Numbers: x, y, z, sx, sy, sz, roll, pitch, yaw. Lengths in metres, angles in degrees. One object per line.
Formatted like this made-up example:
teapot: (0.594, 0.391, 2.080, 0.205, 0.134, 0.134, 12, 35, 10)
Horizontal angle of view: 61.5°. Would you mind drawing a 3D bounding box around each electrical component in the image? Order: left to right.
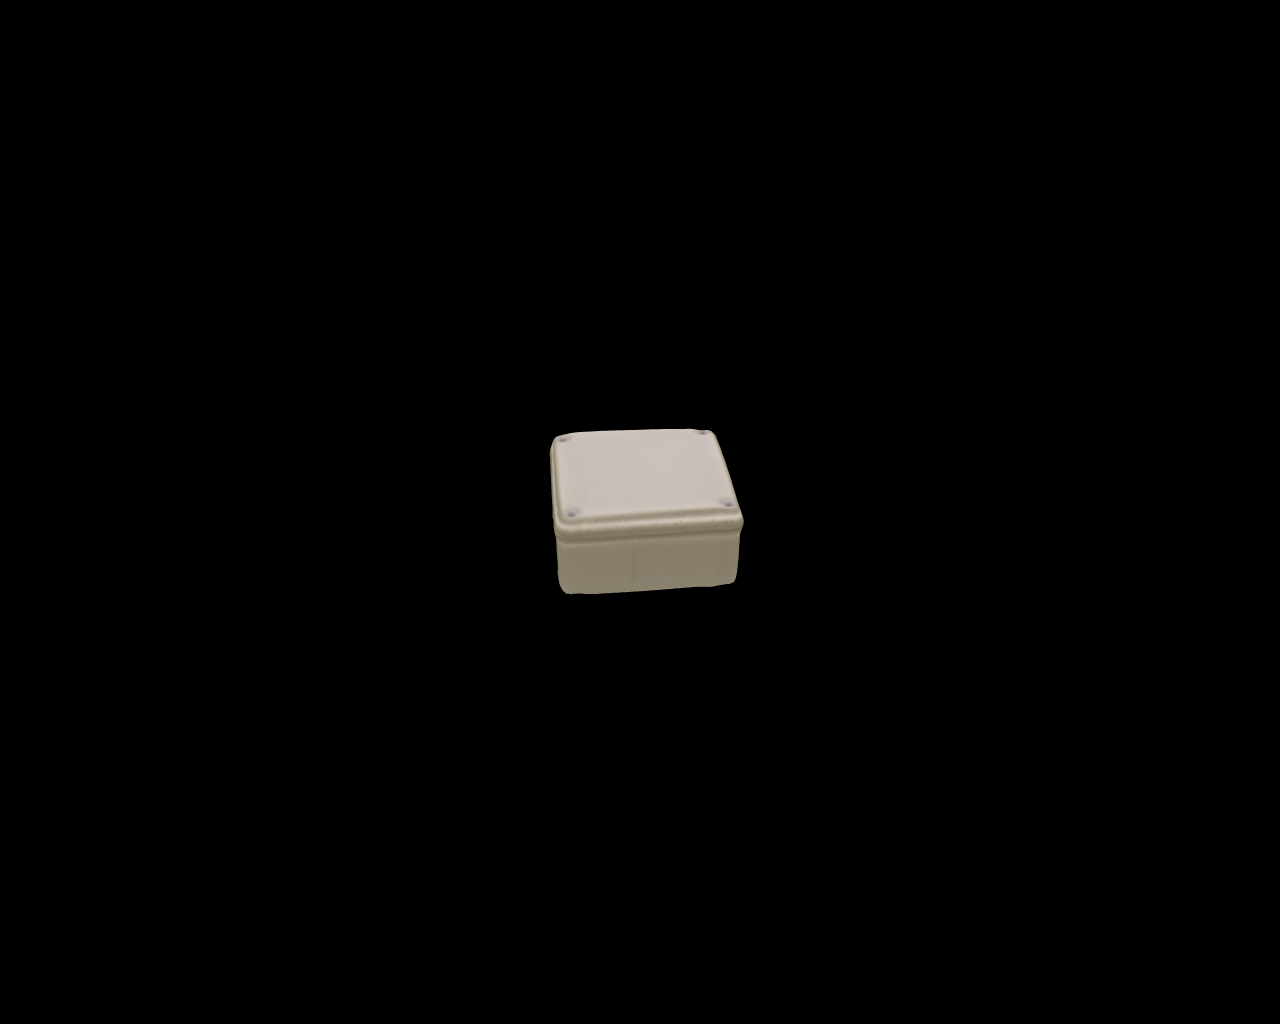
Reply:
electrical component: (0.001, -0.003, 0.650, 0.109, 0.056, 0.109, -3, 32, -5)
